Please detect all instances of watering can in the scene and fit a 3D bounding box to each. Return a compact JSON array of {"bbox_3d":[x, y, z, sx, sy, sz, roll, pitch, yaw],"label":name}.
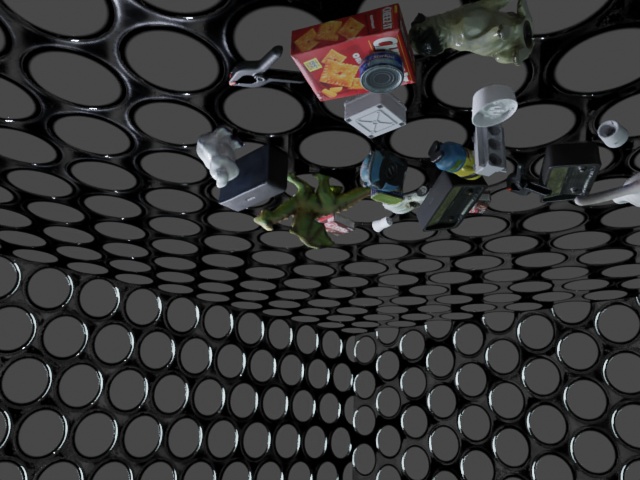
[{"bbox_3d":[0.895,-0.146,1.409,0.349,0.105,0.221,-7,164,-22],"label":"watering can"}]

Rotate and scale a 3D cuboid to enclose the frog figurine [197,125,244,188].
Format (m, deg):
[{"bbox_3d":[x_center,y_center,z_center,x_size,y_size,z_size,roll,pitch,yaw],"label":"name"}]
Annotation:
[{"bbox_3d":[-0.267,-0.206,1.355,0.123,0.162,0.135,3,158,2],"label":"frog figurine"}]

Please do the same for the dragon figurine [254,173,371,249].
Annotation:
[{"bbox_3d":[0.005,-0.078,1.557,0.410,0.248,0.120,3,153,4],"label":"dragon figurine"}]
